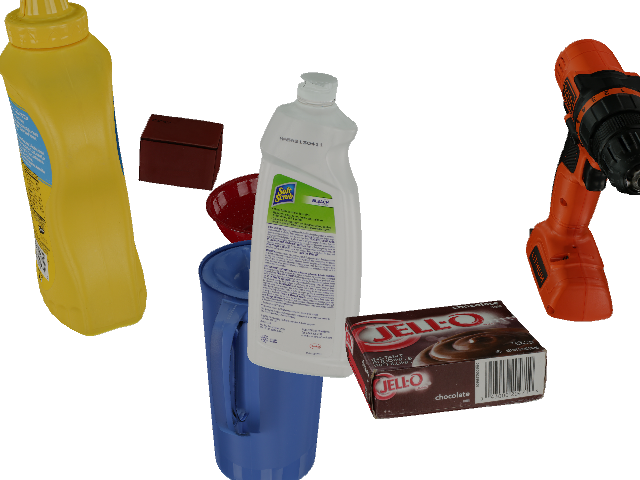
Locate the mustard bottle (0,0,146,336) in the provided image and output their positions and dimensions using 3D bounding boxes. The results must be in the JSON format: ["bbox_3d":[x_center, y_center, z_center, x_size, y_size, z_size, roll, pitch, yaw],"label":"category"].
[{"bbox_3d":[-0.137,-0.050,0.578,0.058,0.192,0.096,-15,32,-20],"label":"mustard bottle"}]

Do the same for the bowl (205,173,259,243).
[{"bbox_3d":[-0.062,-0.026,1.333,0.162,0.055,0.162,0,31,0],"label":"bowl"}]

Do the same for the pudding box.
[{"bbox_3d":[0.078,0.075,0.691,0.113,0.039,0.090,-4,19,-8],"label":"pudding box"}]

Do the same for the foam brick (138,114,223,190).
[{"bbox_3d":[-0.140,-0.090,1.080,0.078,0.051,0.053,8,34,1],"label":"foam brick"}]

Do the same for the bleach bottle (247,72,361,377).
[{"bbox_3d":[-0.005,-0.012,0.885,0.102,0.251,0.068,7,23,3],"label":"bleach bottle"}]

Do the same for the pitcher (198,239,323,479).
[{"bbox_3d":[-0.060,0.134,1.088,0.149,0.243,0.145,-10,28,-23],"label":"pitcher"}]

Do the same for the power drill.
[{"bbox_3d":[0.203,-0.034,0.793,0.057,0.188,0.184,3,35,-2],"label":"power drill"}]
